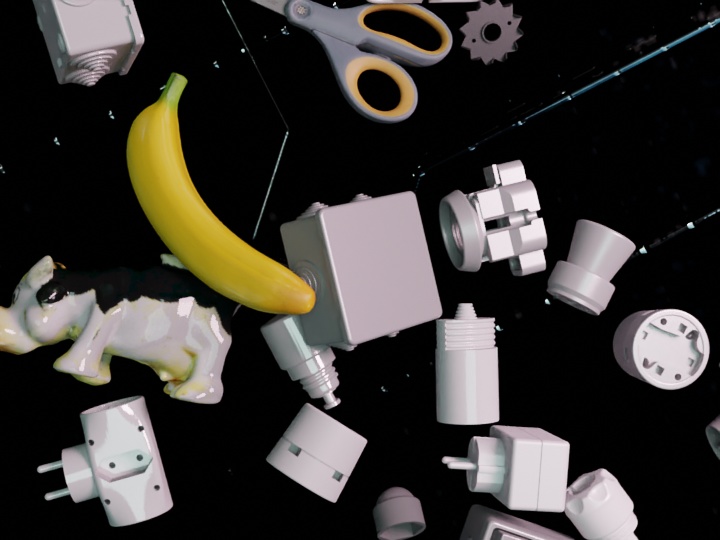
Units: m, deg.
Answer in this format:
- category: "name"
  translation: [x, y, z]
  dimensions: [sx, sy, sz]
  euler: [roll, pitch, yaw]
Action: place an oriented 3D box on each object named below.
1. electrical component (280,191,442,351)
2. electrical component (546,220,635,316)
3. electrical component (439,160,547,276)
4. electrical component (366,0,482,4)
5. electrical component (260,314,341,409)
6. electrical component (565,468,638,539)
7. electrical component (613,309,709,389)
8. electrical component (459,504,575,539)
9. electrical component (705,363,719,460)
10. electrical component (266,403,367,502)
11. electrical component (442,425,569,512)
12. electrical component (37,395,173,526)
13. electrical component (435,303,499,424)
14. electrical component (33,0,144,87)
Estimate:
- category: "electrical component"
  translation: [0.000, 0.000, 0.717]
  dimensions: [0.100, 0.048, 0.099]
  euler: [-15, 92, -42]
- category: "electrical component"
  translation: [0.162, -0.001, 0.757]
  dimensions: [0.045, 0.045, 0.055]
  euler: [27, 87, -6]
- category: "electrical component"
  translation: [0.090, -0.031, 0.742]
  dimensions: [0.057, 0.058, 0.078]
  euler: [-14, 92, -10]
- category: "electrical component"
  translation: [0.048, -0.220, 0.732]
  dimensions: [0.095, 0.054, 0.059]
  euler: [-4, 79, -14]
- category: "electrical component"
  translation: [-0.036, 0.058, 0.734]
  dimensions: [0.040, 0.040, 0.078]
  euler: [-28, 94, -6]
- category: "electrical component"
  translation: [0.175, 0.176, 0.760]
  dimensions: [0.043, 0.043, 0.062]
  euler: [-37, 96, -6]
- category: "electrical component"
  translation: [0.211, 0.054, 0.762]
  dimensions: [0.055, 0.047, 0.055]
  euler: [0, 90, -7]
- category: "electrical component"
  translation: [0.117, 0.210, 0.743]
  dimensions: [0.096, 0.061, 0.061]
  euler: [20, 87, -7]
- category: "electrical component"
  translation: [0.285, 0.096, 0.773]
  dimensions: [0.077, 0.044, 0.079]
  euler: [-29, 93, -6]
- category: "electrical component"
  translation: [-0.028, 0.123, 0.729]
  dimensions: [0.055, 0.055, 0.047]
  euler: [33, 83, -6]
- category: "electrical component"
  translation: [0.096, 0.134, 0.738]
  dimensions: [0.077, 0.066, 0.047]
  euler: [5, 89, -7]
- category: "electrical component"
  translation: [-0.173, 0.131, 0.715]
  dimensions: [0.079, 0.043, 0.077]
  euler: [-15, 92, -7]
- category: "electrical component"
  translation: [0.074, 0.064, 0.747]
  dimensions: [0.043, 0.043, 0.081]
  euler: [-1, 90, -7]
- category: "electrical component"
  translation: [-0.180, -0.172, 0.688]
  dimensions: [0.048, 0.100, 0.099]
  euler: [-18, 92, -20]
